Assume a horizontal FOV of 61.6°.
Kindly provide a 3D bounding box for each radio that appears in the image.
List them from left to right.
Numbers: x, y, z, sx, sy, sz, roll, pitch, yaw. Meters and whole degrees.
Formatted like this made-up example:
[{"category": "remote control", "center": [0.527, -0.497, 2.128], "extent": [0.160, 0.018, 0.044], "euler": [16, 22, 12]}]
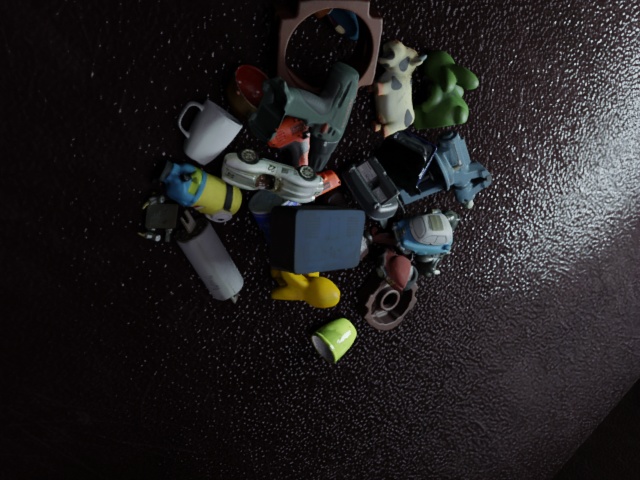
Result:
[{"category": "radio", "center": [-0.002, -0.003, 1.114], "extent": [0.229, 0.073, 0.131], "euler": [-3, 101, -49]}]

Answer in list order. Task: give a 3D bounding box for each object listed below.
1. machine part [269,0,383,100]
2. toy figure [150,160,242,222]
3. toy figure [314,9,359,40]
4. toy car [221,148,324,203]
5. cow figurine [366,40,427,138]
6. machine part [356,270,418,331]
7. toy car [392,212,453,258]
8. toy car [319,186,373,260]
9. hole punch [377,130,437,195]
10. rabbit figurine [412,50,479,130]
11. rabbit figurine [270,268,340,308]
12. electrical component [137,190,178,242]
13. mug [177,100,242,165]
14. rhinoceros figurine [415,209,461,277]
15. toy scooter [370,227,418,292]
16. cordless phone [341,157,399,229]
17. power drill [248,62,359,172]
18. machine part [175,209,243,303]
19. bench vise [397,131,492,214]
[{"category": "machine part", "center": [0.007, -0.369, 1.022], "extent": [0.201, 0.087, 0.200], "euler": [-8, 134, -16]}, {"category": "toy figure", "center": [-0.233, -0.098, 1.042], "extent": [0.180, 0.082, 0.089], "euler": [32, 95, -36]}, {"category": "toy figure", "center": [0.024, -0.451, 1.053], "extent": [0.154, 0.064, 0.058], "euler": [26, 134, -33]}, {"category": "toy car", "center": [-0.091, -0.121, 1.046], "extent": [0.202, 0.056, 0.073], "euler": [15, 147, -11]}, {"category": "cow figurine", "center": [0.169, -0.337, 1.182], "extent": [0.127, 0.086, 0.194], "euler": [-19, 118, -17]}, {"category": "machine part", "center": [0.177, 0.155, 1.434], "extent": [0.179, 0.056, 0.179], "euler": [-14, 120, -26]}, {"category": "toy car", "center": [0.262, -0.023, 1.307], "extent": [0.161, 0.109, 0.103], "euler": [3, 153, -24]}, {"category": "toy car", "center": [0.058, -0.034, 1.272], "extent": [0.089, 0.053, 0.201], "euler": [-43, 124, -21]}, {"category": "hole punch", "center": [0.198, -0.186, 1.247], "extent": [0.092, 0.142, 0.115], "euler": [-48, 163, -46]}, {"category": "rabbit figurine", "center": [0.274, -0.344, 1.219], "extent": [0.121, 0.159, 0.170], "euler": [-16, 105, -14]}, {"category": "rabbit figurine", "center": [-0.028, 0.090, 1.201], "extent": [0.162, 0.173, 0.121], "euler": [7, 112, -39]}, {"category": "electrical component", "center": [-0.313, -0.044, 1.038], "extent": [0.078, 0.045, 0.102], "euler": [8, 107, -33]}, {"category": "mug", "center": [-0.217, -0.201, 1.005], "extent": [0.109, 0.081, 0.107], "euler": [25, 106, -43]}, {"category": "rhinoceros figurine", "center": [0.308, 0.006, 1.442], "extent": [0.112, 0.073, 0.190], "euler": [13, 103, -47]}, {"category": "toy scooter", "center": [0.179, 0.033, 1.343], "extent": [0.135, 0.075, 0.184], "euler": [22, 60, -21]}, {"category": "cordless phone", "center": [0.123, -0.102, 1.263], "extent": [0.089, 0.146, 0.184], "euler": [-32, 164, 1]}, {"category": "power drill", "center": [-0.028, -0.220, 1.002], "extent": [0.207, 0.086, 0.232], "euler": [-4, 133, -41]}, {"category": "machine part", "center": [-0.227, 0.042, 1.112], "extent": [0.079, 0.079, 0.242], "euler": [-34, 126, -15]}, {"category": "bench vise", "center": [0.291, -0.147, 1.333], "extent": [0.241, 0.129, 0.223], "euler": [-25, 135, 4]}]
